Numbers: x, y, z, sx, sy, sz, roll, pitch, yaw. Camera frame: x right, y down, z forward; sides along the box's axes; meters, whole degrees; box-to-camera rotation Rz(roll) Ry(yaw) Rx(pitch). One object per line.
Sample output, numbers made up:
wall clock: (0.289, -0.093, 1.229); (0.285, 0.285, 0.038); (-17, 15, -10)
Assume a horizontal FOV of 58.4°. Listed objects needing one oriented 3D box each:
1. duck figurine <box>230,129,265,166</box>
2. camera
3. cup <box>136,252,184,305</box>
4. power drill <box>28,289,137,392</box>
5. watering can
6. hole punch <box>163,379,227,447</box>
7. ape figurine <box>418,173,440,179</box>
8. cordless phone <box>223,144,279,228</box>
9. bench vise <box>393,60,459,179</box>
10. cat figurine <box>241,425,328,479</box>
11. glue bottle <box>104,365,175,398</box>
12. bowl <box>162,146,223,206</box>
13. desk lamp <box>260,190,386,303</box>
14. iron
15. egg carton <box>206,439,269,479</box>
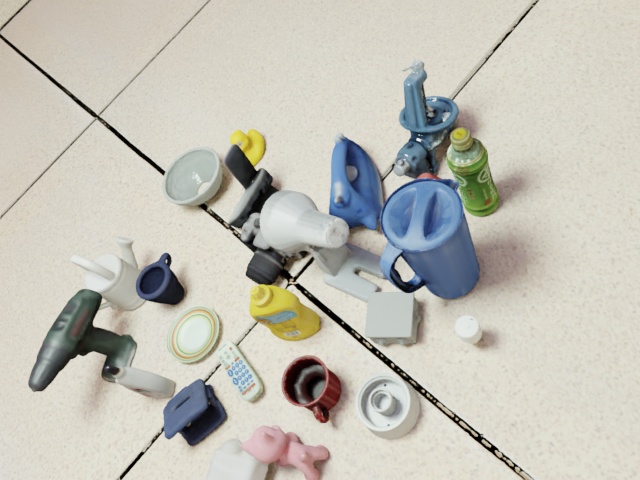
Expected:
duck figurine: (-0.188, -0.239, 1.418); (0.077, 0.086, 0.104); (7, 66, 29)
camera: (-0.118, 0.021, 1.225); (0.142, 0.101, 0.137); (20, 72, 33)
cup: (-0.348, 0.096, 1.297); (0.091, 0.095, 0.118); (4, 64, 28)
power drill: (-0.495, 0.231, 1.219); (0.075, 0.209, 0.229); (-4, 61, 24)
watering can: (-0.484, 0.075, 1.313); (0.100, 0.195, 0.173); (-4, 61, 24)
hole punch: (-0.257, 0.333, 1.119); (0.108, 0.091, 0.100); (-40, 53, 0)
ape figurine: (0.217, -0.103, 1.139); (0.076, 0.092, 0.077); (-17, 56, 16)
cordless phone: (-0.182, -0.118, 1.283); (0.093, 0.186, 0.148); (13, 69, 31)
bench vise: (0.206, -0.232, 1.139); (0.121, 0.220, 0.207); (0, 63, 26)
cat figurine: (-0.066, 0.362, 0.992); (0.127, 0.118, 0.067); (10, 67, 30)
glue bottle: (-0.372, 0.281, 1.153); (0.078, 0.174, 0.037); (-9, 59, 22)
bowl: (-0.304, -0.146, 1.428); (0.167, 0.075, 0.167); (-12, 58, 20)
desk lamp: (0.010, 0.004, 1.102); (0.202, 0.214, 0.118); (22, 74, 34)
iron: (0.056, -0.140, 1.208); (0.118, 0.142, 0.258); (-14, 57, 19)
egg carton: (-0.151, 0.437, 1.020); (0.107, 0.070, 0.150); (4, 64, 28)
